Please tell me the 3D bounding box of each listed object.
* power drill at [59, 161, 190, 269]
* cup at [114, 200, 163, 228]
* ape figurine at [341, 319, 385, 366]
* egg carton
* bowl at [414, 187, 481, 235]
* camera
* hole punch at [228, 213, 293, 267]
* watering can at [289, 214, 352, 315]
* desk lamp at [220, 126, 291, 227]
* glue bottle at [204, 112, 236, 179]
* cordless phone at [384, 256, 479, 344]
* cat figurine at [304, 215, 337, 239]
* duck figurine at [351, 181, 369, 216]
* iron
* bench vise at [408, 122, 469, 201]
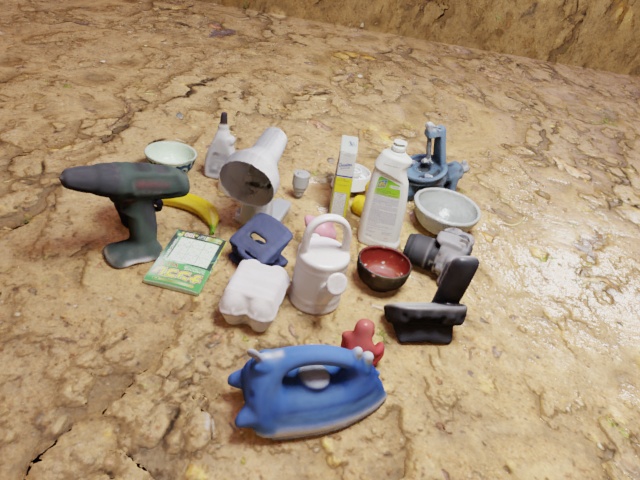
[{"bbox_3d":[-0.356,-0.054,1.065,0.230,0.208,0.075,-16,43,-35],"label":"power drill"},{"bbox_3d":[-0.371,-0.066,1.179,0.117,0.095,0.092,24,36,17],"label":"cup"},{"bbox_3d":[0.073,0.173,0.980,0.077,0.092,0.076,29,38,23],"label":"ape figurine"},{"bbox_3d":[-0.118,0.097,1.047,0.107,0.069,0.150,15,34,3],"label":"egg carton"},{"bbox_3d":[0.301,-0.056,1.396,0.167,0.075,0.167,9,35,-6],"label":"bowl"},{"bbox_3d":[0.259,0.019,1.251,0.136,0.101,0.143,21,35,12],"label":"camera"},{"bbox_3d":[-0.119,0.010,1.153,0.108,0.091,0.101,33,40,28],"label":"hole punch"},{"bbox_3d":[0.009,0.041,1.058,0.101,0.194,0.172,-16,43,-34],"label":"watering can"},{"bbox_3d":[-0.130,-0.125,1.234,0.118,0.213,0.203,17,35,8],"label":"desk lamp"},{"bbox_3d":[-0.236,-0.227,1.382,0.078,0.173,0.037,12,34,-1],"label":"glue bottle"},{"bbox_3d":[0.206,0.097,1.049,0.148,0.185,0.094,0,36,-17],"label":"cordless phone"},{"bbox_3d":[0.011,0.004,1.179,0.067,0.118,0.127,-8,39,-26],"label":"cat figurine"},{"bbox_3d":[0.125,-0.110,1.406,0.077,0.086,0.105,33,39,27],"label":"duck figurine"},{"bbox_3d":[-0.003,0.206,0.865,0.259,0.141,0.118,-1,37,-19],"label":"iron"},{"bbox_3d":[0.296,-0.210,1.485,0.208,0.220,0.121,-21,46,-39],"label":"bench vise"}]
